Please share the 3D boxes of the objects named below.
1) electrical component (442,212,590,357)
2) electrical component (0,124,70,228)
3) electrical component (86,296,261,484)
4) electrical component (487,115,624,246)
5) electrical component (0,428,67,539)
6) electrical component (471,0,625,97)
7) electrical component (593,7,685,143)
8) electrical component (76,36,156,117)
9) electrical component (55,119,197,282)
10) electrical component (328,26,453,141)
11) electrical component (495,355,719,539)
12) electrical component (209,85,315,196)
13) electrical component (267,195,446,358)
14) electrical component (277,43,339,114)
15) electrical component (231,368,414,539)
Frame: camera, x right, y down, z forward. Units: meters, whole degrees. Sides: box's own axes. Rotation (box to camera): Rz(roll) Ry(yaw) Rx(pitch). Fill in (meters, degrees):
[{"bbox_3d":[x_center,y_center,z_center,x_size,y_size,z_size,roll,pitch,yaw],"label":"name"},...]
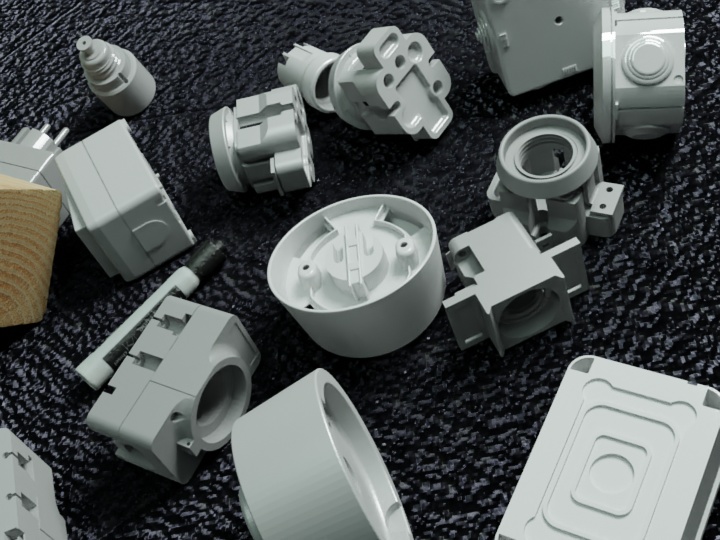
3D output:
[{"bbox_3d":[0.082,0.006,0.600,0.081,0.042,0.063,-26,47,-2],"label":"electrical component"},{"bbox_3d":[-0.237,-0.076,0.770,0.083,0.047,0.075,14,59,28],"label":"electrical component"},{"bbox_3d":[-0.100,0.068,0.609,0.056,0.050,0.089,15,60,28],"label":"electrical component"},{"bbox_3d":[0.111,-0.052,0.624,0.078,0.057,0.058,13,59,27],"label":"electrical component"},{"bbox_3d":[-0.195,0.142,0.581,0.050,0.055,0.089,-22,50,2],"label":"electrical component"},{"bbox_3d":[0.120,-0.168,0.684,0.100,0.099,0.048,-19,37,4],"label":"electrical component"},{"bbox_3d":[0.165,-0.116,0.641,0.051,0.080,0.080,0,54,12],"label":"electrical component"},{"bbox_3d":[-0.181,-0.144,0.785,0.040,0.078,0.040,-7,67,16],"label":"electrical component"},{"bbox_3d":[-0.161,-0.048,0.711,0.061,0.061,0.096,-31,50,-5],"label":"electrical component"},{"bbox_3d":[0.017,-0.120,0.701,0.057,0.078,0.058,8,55,50],"label":"electrical component"},{"bbox_3d":[0.119,0.106,0.500,0.078,0.057,0.113,14,60,28],"label":"electrical component"},{"bbox_3d":[-0.065,-0.083,0.708,0.057,0.058,0.078,-12,51,7],"label":"electrical component"},{"bbox_3d":[0.000,0.000,0.617,0.099,0.064,0.099,-10,52,13],"label":"electrical component"},{"bbox_3d":[-0.031,-0.135,0.748,0.040,0.040,0.046,-42,46,-14],"label":"electrical component"},{"bbox_3d":[-0.023,0.109,0.518,0.060,0.108,0.108,-27,50,6],"label":"electrical component"}]
